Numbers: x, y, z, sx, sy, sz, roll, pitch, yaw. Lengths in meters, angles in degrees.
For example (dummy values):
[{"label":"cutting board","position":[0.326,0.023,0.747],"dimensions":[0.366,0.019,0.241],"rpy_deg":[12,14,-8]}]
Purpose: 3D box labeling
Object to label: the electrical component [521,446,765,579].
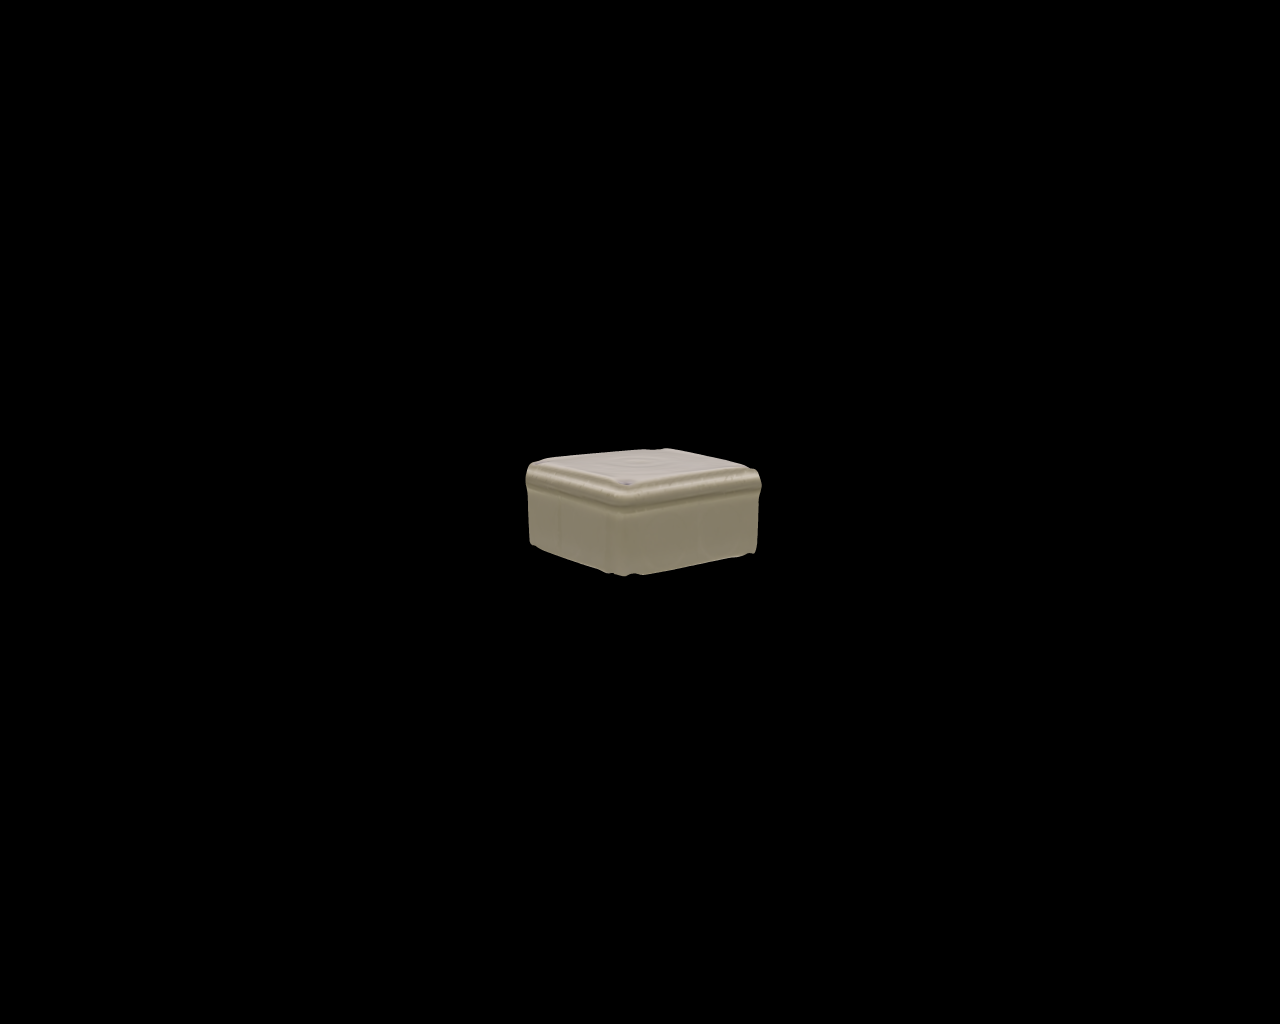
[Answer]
[{"label":"electrical component","position":[0.001,-0.003,0.650],"dimensions":[0.109,0.056,0.109],"rpy_deg":[-8,14,-35]}]
